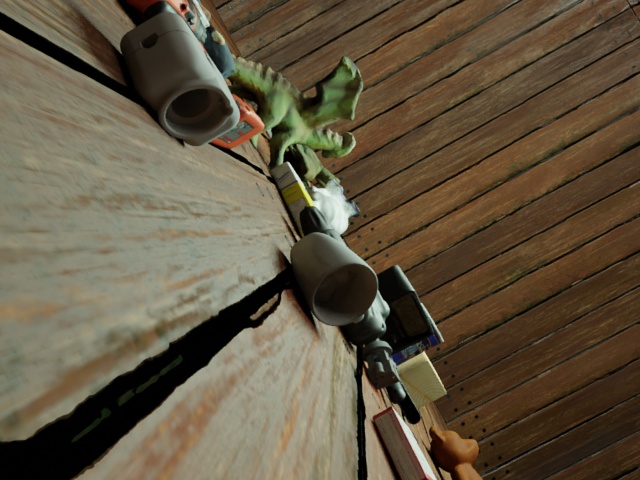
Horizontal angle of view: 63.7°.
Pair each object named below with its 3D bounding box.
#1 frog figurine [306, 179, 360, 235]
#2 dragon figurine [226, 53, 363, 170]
[{"bbox_3d":[0.004,-0.062,1.225,0.162,0.122,0.136,-39,112,-50],"label":"frog figurine"},{"bbox_3d":[-0.042,-0.268,0.951,0.402,0.242,0.125,59,8,-53],"label":"dragon figurine"}]
